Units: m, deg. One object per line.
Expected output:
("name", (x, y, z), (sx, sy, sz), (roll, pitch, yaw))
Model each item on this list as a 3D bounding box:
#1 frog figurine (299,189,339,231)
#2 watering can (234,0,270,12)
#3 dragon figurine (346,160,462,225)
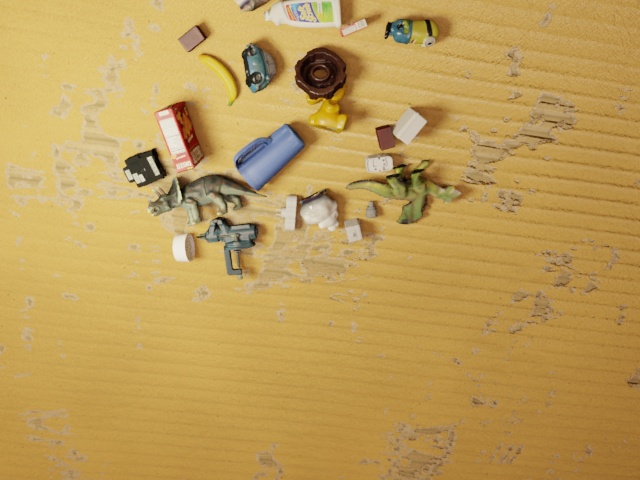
("frog figurine", (0.006, -0.096, 1.902), (0.138, 0.123, 0.159), (-30, 97, -11))
("watering can", (-0.272, -0.831, 1.636), (0.346, 0.106, 0.221), (-28, 109, 7))
("dragon figurine", (0.314, -0.156, 1.904), (0.410, 0.125, 0.238), (-13, 118, 4))
